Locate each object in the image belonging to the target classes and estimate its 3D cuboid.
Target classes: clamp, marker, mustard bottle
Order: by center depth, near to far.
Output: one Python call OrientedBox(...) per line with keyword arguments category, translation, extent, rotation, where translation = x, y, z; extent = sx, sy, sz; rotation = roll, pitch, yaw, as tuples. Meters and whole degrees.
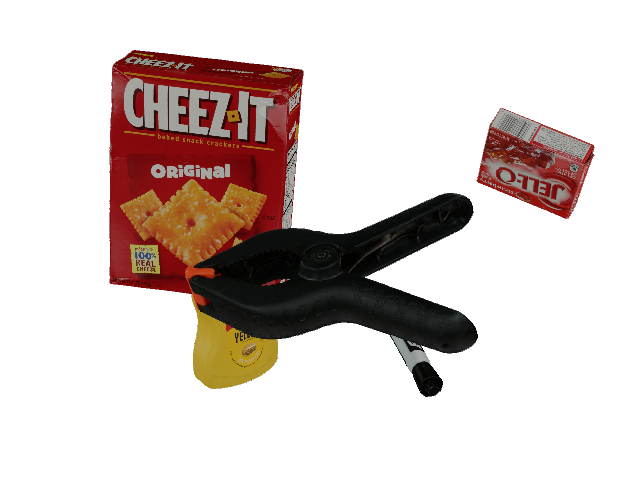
OrientedBox(category="clamp", translation=(0.009, 0.027, 0.596), extent=(0.171, 0.039, 0.120), rotation=(-12, 32, 5))
OrientedBox(category="marker", translation=(0.069, 0.083, 0.837), extent=(0.020, 0.020, 0.121), rotation=(0, 28, -15))
OrientedBox(category="mustard bottle", translation=(-0.091, 0.059, 1.135), extent=(0.096, 0.192, 0.058), rotation=(-17, 32, -32))

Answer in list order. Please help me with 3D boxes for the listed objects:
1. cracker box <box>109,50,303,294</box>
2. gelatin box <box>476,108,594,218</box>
OrientedBox(category="cracker box", translation=(-0.108, -0.056, 0.985), extent=(0.164, 0.214, 0.072), rotation=(7, 23, 6))
OrientedBox(category="gelatin box", translation=(0.184, -0.065, 0.921), extent=(0.089, 0.030, 0.073), rotation=(25, -34, 16))
